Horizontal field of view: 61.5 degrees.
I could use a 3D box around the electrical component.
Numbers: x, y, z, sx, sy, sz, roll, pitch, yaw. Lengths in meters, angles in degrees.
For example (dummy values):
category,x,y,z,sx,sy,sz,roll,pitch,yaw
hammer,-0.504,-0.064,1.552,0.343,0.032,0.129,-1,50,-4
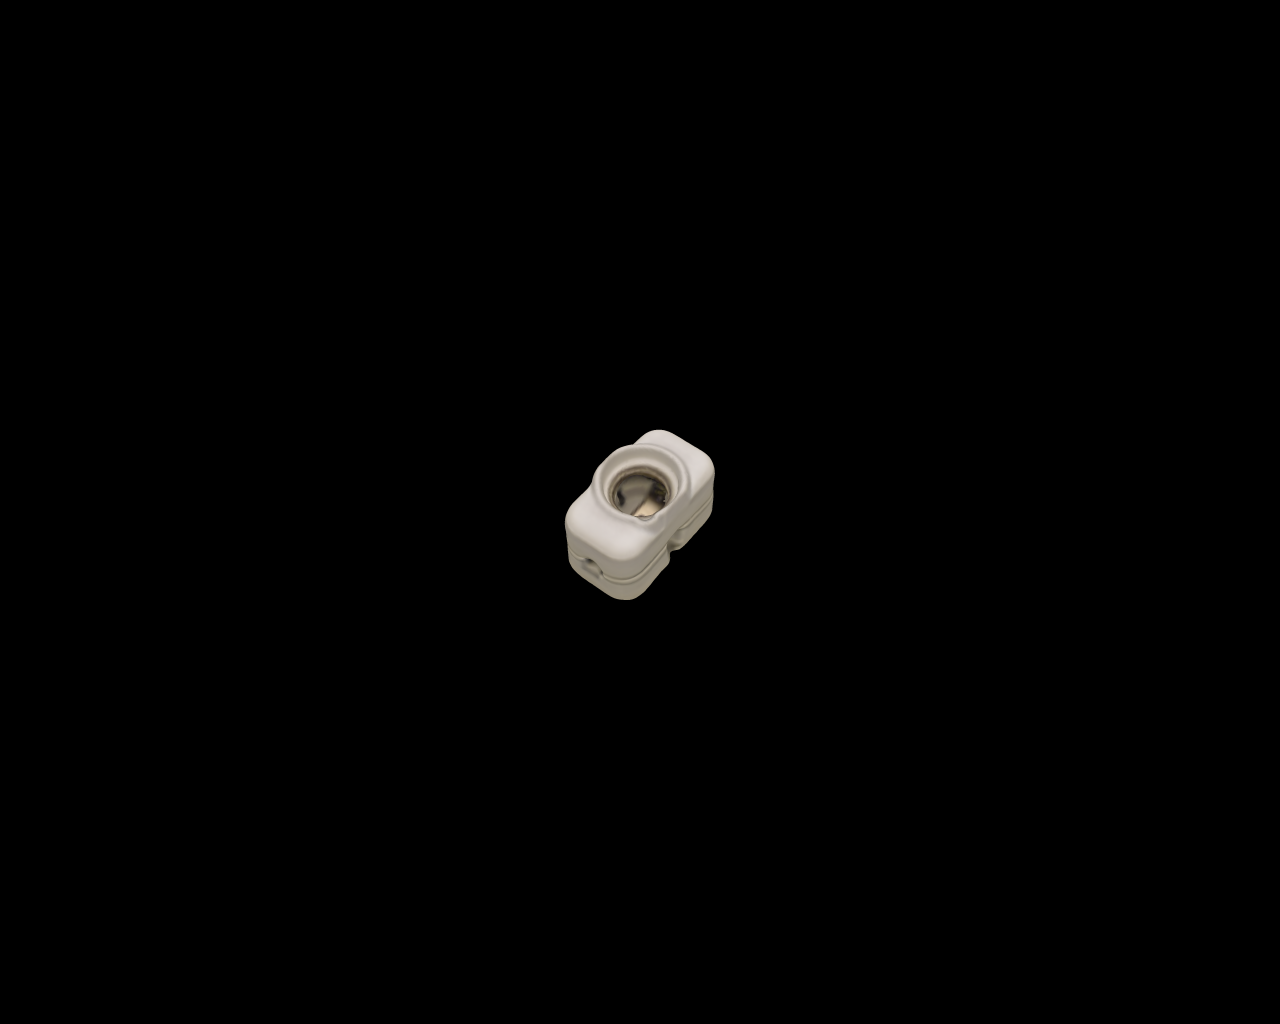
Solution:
category,x,y,z,sx,sy,sz,roll,pitch,yaw
electrical component,0.001,-0.003,0.650,0.054,0.095,0.059,33,-28,20
